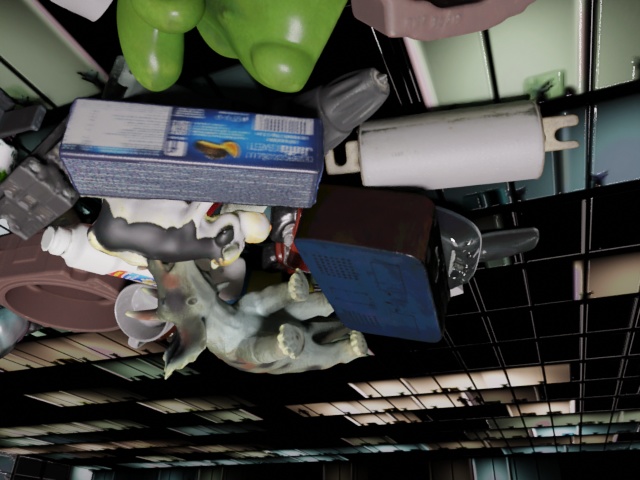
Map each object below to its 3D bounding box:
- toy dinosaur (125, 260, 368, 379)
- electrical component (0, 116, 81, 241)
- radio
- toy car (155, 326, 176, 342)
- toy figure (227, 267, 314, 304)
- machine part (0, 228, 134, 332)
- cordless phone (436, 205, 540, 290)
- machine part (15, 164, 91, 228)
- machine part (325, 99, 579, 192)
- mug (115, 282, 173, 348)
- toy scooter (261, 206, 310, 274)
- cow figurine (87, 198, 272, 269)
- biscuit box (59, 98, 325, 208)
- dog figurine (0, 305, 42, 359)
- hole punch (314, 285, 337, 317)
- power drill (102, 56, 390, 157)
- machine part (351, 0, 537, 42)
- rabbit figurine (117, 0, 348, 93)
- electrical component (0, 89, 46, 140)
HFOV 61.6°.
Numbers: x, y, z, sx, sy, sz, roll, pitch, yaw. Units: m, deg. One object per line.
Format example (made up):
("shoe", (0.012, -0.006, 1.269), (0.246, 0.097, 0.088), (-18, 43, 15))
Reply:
("toy dinosaur", (-0.066, 0.122, 0.704), (0.192, 0.131, 0.404), (-16, 154, 24))
("electrical component", (-0.256, -0.074, 0.530), (0.134, 0.115, 0.058), (-25, 126, 36))
("radio", (0.068, 0.035, 0.592), (0.131, 0.073, 0.229), (6, 152, 22))
("toy car", (-0.260, 0.128, 0.936), (0.089, 0.053, 0.202), (13, 145, -37))
("toy figure", (-0.099, 0.079, 0.820), (0.180, 0.089, 0.082), (9, 158, 5))
("machine part", (-0.369, 0.067, 0.807), (0.201, 0.087, 0.201), (-8, 149, 14))
("cordless phone", (0.202, 0.001, 0.694), (0.184, 0.089, 0.146), (-12, 148, 1))
("machine part", (-0.326, -0.046, 0.662), (0.084, 0.039, 0.138), (0, 148, -7))
("machine part", (0.125, -0.088, 0.528), (0.243, 0.079, 0.079), (-6, 148, 10))
("mug", (-0.233, 0.100, 0.775), (0.081, 0.107, 0.109), (22, 106, 8))
("toy scooter", (-0.001, -0.002, 0.684), (0.135, 0.075, 0.183), (6, 152, -9))
("cow figurine", (-0.133, -0.010, 0.531), (0.167, 0.098, 0.068), (19, 157, -17))
("biscuit box", (-0.099, -0.069, 0.446), (0.203, 0.059, 0.062), (4, 151, -6))
("dog figurine", (-0.527, 0.166, 0.853), (0.108, 0.219, 0.191), (12, 147, -10))
("hole punch", (-0.003, 0.134, 0.902), (0.116, 0.092, 0.142), (-1, 146, -2))
("power drill", (-0.082, -0.123, 0.491), (0.207, 0.086, 0.232), (14, 151, -34))
("machine part", (0.068, -0.199, 0.289), (0.179, 0.056, 0.179), (-13, 125, -20))
("rabbit figurine", (-0.074, -0.170, 0.357), (0.170, 0.159, 0.121), (27, 153, -12))
("electrical component", (-0.327, -0.115, 0.508), (0.119, 0.075, 0.047), (-5, 149, 18))
